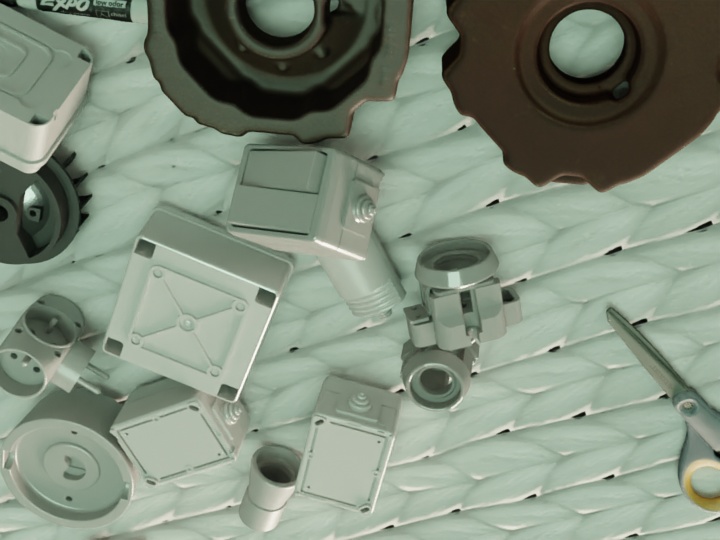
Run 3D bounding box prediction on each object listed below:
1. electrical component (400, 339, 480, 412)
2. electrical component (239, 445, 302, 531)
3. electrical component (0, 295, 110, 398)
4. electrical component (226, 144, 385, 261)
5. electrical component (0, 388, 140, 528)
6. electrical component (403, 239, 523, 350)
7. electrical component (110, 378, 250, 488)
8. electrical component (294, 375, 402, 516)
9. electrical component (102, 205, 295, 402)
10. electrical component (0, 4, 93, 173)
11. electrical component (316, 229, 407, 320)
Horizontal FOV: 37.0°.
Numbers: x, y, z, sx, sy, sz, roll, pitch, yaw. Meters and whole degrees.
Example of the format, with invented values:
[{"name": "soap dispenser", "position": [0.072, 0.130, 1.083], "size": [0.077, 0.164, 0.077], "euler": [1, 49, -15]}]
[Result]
[{"name": "electrical component", "position": [0.056, 0.069, 0.771], "size": [0.066, 0.055, 0.048], "euler": [-37, 107, 25]}, {"name": "electrical component", "position": [-0.074, 0.178, 0.863], "size": [0.044, 0.044, 0.065], "euler": [21, 125, -2]}, {"name": "electrical component", "position": [-0.225, 0.065, 0.804], "size": [0.079, 0.077, 0.044], "euler": [33, 118, -10]}, {"name": "electrical component", "position": [-0.033, -0.044, 0.689], "size": [0.096, 0.061, 0.061], "euler": [8, 82, 38]}, {"name": "electrical component", "position": [-0.223, 0.145, 0.857], "size": [0.108, 0.060, 0.108], "euler": [4, 119, 7]}, {"name": "electrical component", "position": [0.068, 0.015, 0.737], "size": [0.078, 0.058, 0.057], "euler": [-13, 115, -5]}, {"name": "electrical component", "position": [-0.130, 0.115, 0.825], "size": [0.096, 0.061, 0.061], "euler": [-20, 113, 19]}, {"name": "electrical component", "position": [-0.007, 0.124, 0.809], "size": [0.062, 0.061, 0.096], "euler": [15, 120, 2]}, {"name": "electrical component", "position": [-0.117, 0.025, 0.776], "size": [0.109, 0.056, 0.108], "euler": [22, 120, -3]}, {"name": "electrical component", "position": [-0.240, -0.124, 0.697], "size": [0.113, 0.078, 0.057], "euler": [27, 145, -6]}, {"name": "electrical component", "position": [0.000, 0.000, 0.750], "size": [0.043, 0.043, 0.081], "euler": [-22, 113, 20]}]
